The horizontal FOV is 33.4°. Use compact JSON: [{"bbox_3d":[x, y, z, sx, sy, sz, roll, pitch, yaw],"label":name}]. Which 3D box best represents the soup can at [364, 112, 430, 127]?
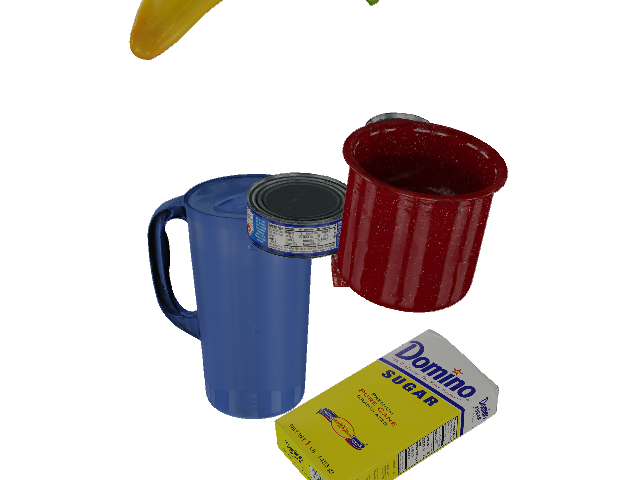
[{"bbox_3d":[0.075,-0.067,1.061,0.068,0.102,0.068,1,35,-1],"label":"soup can"}]

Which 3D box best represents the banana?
[{"bbox_3d":[-0.044,-0.169,0.684,0.197,0.069,0.037,-22,-10,-32],"label":"banana"}]

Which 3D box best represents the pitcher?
[{"bbox_3d":[-0.082,0.059,1.118,0.149,0.243,0.144,21,30,41],"label":"pitcher"}]

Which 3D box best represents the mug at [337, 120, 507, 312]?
[{"bbox_3d":[0.061,-0.017,0.624,0.093,0.081,0.117,25,36,25],"label":"mug"}]

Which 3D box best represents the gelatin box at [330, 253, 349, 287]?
[{"bbox_3d":[0.048,0.013,1.292,0.073,0.089,0.030,0,29,14],"label":"gelatin box"}]

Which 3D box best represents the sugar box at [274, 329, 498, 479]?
[{"bbox_3d":[0.058,0.152,0.924,0.176,0.048,0.093,-30,49,-22],"label":"sugar box"}]

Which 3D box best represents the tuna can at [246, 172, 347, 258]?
[{"bbox_3d":[-0.015,-0.020,0.830,0.086,0.034,0.086,2,29,-1],"label":"tuna can"}]
